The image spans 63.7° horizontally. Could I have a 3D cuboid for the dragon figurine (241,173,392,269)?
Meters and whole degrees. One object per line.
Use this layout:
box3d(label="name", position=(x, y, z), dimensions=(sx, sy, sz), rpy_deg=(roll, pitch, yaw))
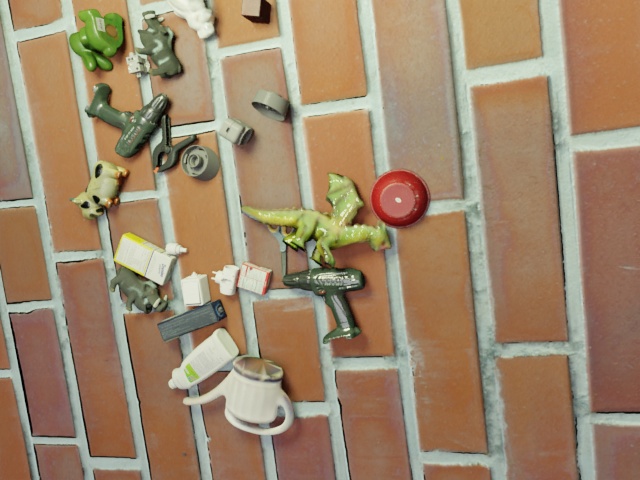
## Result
box3d(label="dragon figurine", position=(0.004, -0.070, 1.392), dimensions=(0.412, 0.121, 0.244), rpy_deg=(33, 84, 13))

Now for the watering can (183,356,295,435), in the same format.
box3d(label="watering can", position=(-0.235, 0.445, 1.506), dimensions=(0.348, 0.105, 0.222), rpy_deg=(13, 100, 12))

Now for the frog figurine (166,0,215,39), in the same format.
box3d(label="frog figurine", position=(-0.351, -0.627, 1.393), dimensions=(0.138, 0.124, 0.157), rpy_deg=(12, 114, 46))
